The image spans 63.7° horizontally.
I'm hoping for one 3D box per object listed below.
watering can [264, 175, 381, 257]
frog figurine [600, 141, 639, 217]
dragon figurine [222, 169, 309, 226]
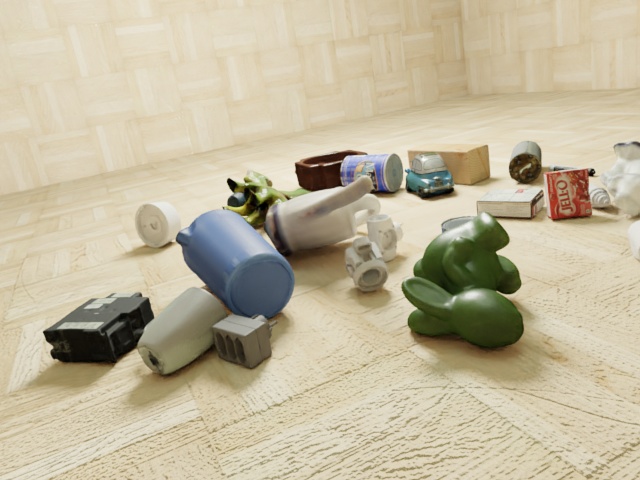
[{"bbox_3d":[0.003,-0.048,0.949,0.224,0.105,0.345,-15,-10,3],"label":"watering can"},{"bbox_3d":[0.601,-0.100,0.962,0.138,0.162,0.120,18,-24,15],"label":"frog figurine"},{"bbox_3d":[-0.094,-0.099,1.295,0.244,0.120,0.415,-15,32,-37],"label":"dragon figurine"}]
